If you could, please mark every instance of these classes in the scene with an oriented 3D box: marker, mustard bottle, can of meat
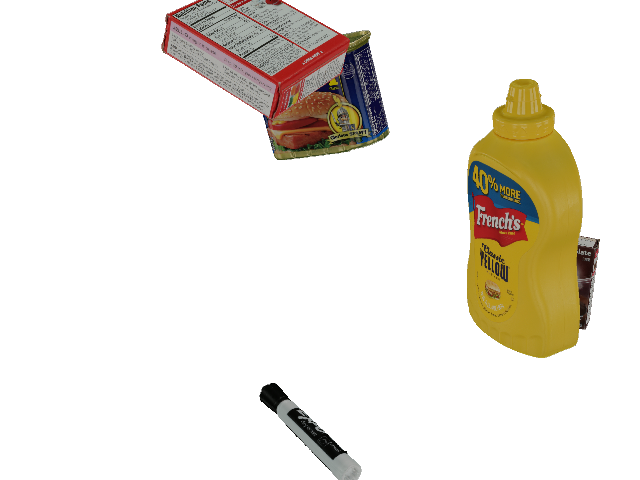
[{"bbox_3d":[-0.011,0.148,0.831,0.020,0.020,0.121,0,26,-39],"label":"marker"},{"bbox_3d":[0.141,-0.019,0.747,0.058,0.192,0.096,-16,29,-22],"label":"mustard bottle"},{"bbox_3d":[-0.001,-0.115,0.853,0.102,0.084,0.057,-4,21,29],"label":"can of meat"}]

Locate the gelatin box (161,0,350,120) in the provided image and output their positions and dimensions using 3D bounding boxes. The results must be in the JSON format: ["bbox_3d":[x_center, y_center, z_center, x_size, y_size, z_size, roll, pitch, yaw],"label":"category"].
[{"bbox_3d":[-0.039,-0.117,0.646,0.089,0.030,0.073,32,45,19],"label":"gelatin box"}]

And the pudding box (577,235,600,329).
[{"bbox_3d":[0.223,0.035,1.093,0.114,0.090,0.039,8,23,18],"label":"pudding box"}]
